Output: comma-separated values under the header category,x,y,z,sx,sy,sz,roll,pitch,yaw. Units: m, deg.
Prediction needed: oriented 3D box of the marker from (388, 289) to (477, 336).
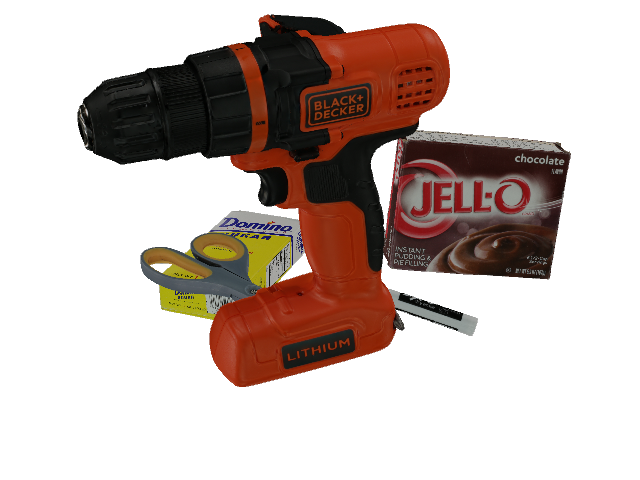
category,x,y,z,sx,sy,sz,roll,pitch,yaw
marker,0.093,0.065,1.037,0.121,0.020,0.020,19,1,3

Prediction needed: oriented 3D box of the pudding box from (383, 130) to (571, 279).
category,x,y,z,sx,sy,sz,roll,pitch,yaw
pudding box,0.103,-0.025,0.716,0.113,0.090,0.039,3,21,-5

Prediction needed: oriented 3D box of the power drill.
category,x,y,z,sx,sy,sz,roll,pitch,yaw
power drill,-0.024,-0.014,0.549,0.184,0.188,0.057,-12,38,-17

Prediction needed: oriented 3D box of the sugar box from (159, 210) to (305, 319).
category,x,y,z,sx,sy,sz,roll,pitch,yaw
sugar box,-0.089,0.023,1.130,0.093,0.048,0.176,9,30,18

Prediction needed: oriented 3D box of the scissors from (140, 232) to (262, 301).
category,x,y,z,sx,sy,sz,roll,pitch,yaw
scissors,-0.048,0.034,0.838,0.202,0.016,0.096,17,31,23

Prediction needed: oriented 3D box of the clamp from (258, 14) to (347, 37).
category,x,y,z,sx,sy,sz,roll,pitch,yaw
clamp,0.021,-0.149,0.930,0.120,0.171,0.039,-34,-23,-22
